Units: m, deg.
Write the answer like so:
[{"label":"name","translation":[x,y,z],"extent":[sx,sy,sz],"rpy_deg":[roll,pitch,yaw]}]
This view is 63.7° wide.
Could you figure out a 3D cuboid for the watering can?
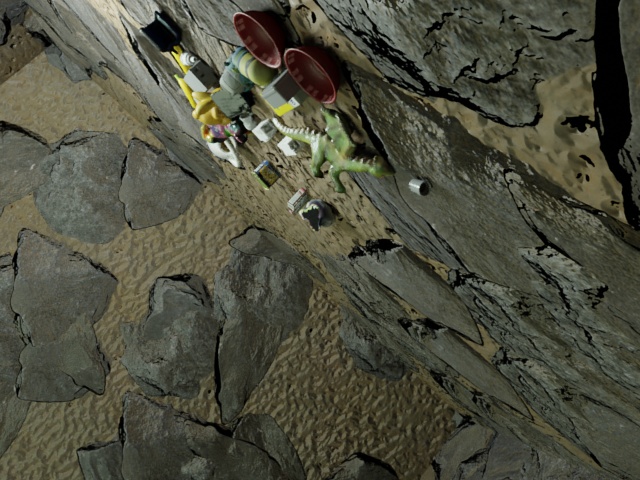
[{"label":"watering can","translation":[-0.443,-0.460,2.215],"extent":[0.345,0.105,0.224],"rpy_deg":[58,164,-12]}]

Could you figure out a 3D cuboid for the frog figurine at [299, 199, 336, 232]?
[{"label":"frog figurine","translation":[0.006,-0.105,2.081],"extent":[0.138,0.121,0.160],"rpy_deg":[27,-162,22]}]

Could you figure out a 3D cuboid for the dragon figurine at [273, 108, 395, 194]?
[{"label":"dragon figurine","translation":[0.029,-0.283,1.444],"extent":[0.412,0.124,0.238],"rpy_deg":[38,150,9]}]
